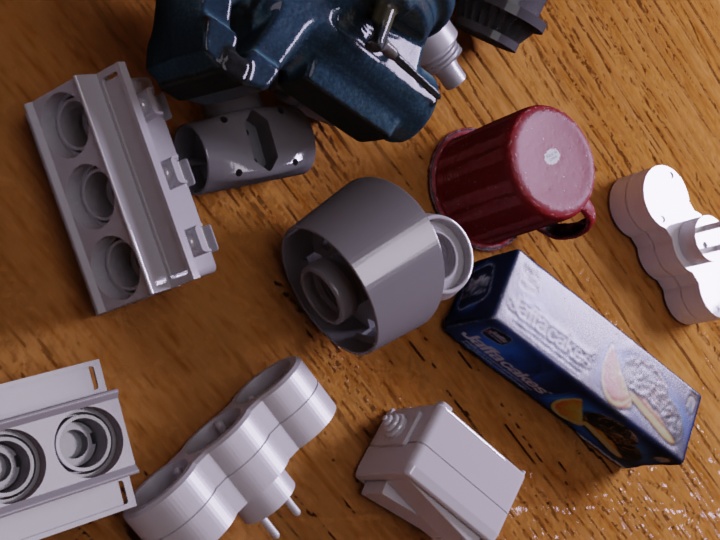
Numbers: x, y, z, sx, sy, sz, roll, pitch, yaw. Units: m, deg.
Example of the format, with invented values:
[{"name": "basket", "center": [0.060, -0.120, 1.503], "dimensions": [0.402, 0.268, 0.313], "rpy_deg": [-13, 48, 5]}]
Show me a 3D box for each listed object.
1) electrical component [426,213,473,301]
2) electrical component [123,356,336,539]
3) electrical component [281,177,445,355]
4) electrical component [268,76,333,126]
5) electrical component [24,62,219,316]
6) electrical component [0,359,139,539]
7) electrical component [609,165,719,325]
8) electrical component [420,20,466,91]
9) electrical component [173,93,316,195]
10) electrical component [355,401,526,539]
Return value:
[{"name": "electrical component", "center": [0.037, -0.005, 0.709], "dimensions": [0.078, 0.057, 0.058], "rpy_deg": [4, 78, -33]}, {"name": "electrical component", "center": [-0.062, 0.120, 0.619], "dimensions": [0.138, 0.052, 0.073], "rpy_deg": [-44, 105, -32]}, {"name": "electrical component", "center": [0.000, 0.000, 0.659], "dimensions": [0.064, 0.099, 0.099], "rpy_deg": [-33, 98, -28]}, {"name": "electrical component", "center": [-0.037, -0.121, 0.695], "dimensions": [0.078, 0.040, 0.040], "rpy_deg": [17, 71, -30]}, {"name": "electrical component", "center": [-0.130, -0.045, 0.601], "dimensions": [0.063, 0.079, 0.121], "rpy_deg": [-20, 91, -57]}, {"name": "electrical component", "center": [-0.183, 0.099, 0.537], "dimensions": [0.121, 0.063, 0.078], "rpy_deg": [-14, 88, -35]}, {"name": "electrical component", "center": [0.264, -0.022, 0.851], "dimensions": [0.052, 0.074, 0.138], "rpy_deg": [-41, 103, -33]}, {"name": "electrical component", "center": [0.051, -0.156, 0.759], "dimensions": [0.062, 0.048, 0.048], "rpy_deg": [51, 58, -23]}, {"name": "electrical component", "center": [-0.076, -0.091, 0.661], "dimensions": [0.077, 0.043, 0.079], "rpy_deg": [-15, 88, -35]}, {"name": "electrical component", "center": [0.045, 0.129, 0.681], "dimensions": [0.096, 0.062, 0.061], "rpy_deg": [42, 60, -19]}]
